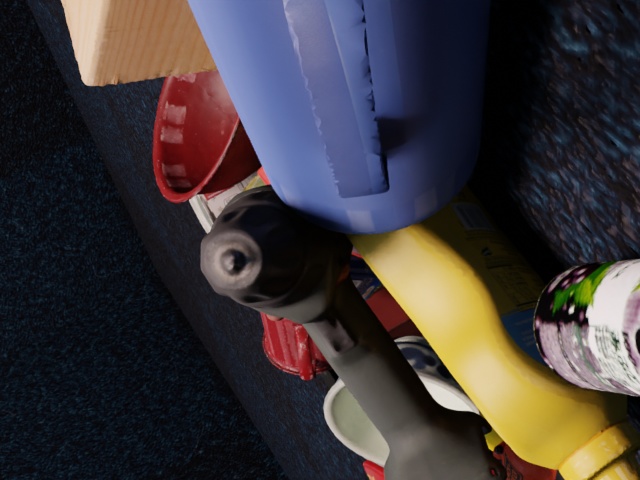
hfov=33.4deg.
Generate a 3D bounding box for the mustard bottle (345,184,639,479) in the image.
[{"bbox_3d":[0.095,0.050,0.527,0.096,0.058,0.192,4,-136,-55],"label":"mustard bottle"}]

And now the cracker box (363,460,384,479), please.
[{"bbox_3d":[0.128,0.255,0.904,0.164,0.072,0.214,60,167,-2],"label":"cracker box"}]

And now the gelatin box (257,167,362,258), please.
[{"bbox_3d":[0.009,-0.025,0.742,0.089,0.030,0.073,19,-154,-49],"label":"gelatin box"}]

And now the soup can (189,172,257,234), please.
[{"bbox_3d":[-0.051,-0.045,0.865,0.068,0.102,0.068,56,167,20],"label":"soup can"}]

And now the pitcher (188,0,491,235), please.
[{"bbox_3d":[0.009,-0.095,0.421,0.145,0.149,0.243,34,161,25],"label":"pitcher"}]

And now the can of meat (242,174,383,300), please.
[{"bbox_3d":[-0.005,0.001,0.801,0.083,0.058,0.102,6,-138,-51],"label":"can of meat"}]

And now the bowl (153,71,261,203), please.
[{"bbox_3d":[-0.067,-0.100,0.799,0.162,0.055,0.162,-33,50,51],"label":"bowl"}]

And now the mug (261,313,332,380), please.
[{"bbox_3d":[-0.015,0.077,1.011,0.081,0.093,0.117,80,-172,-46],"label":"mug"}]

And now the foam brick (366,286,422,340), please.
[{"bbox_3d":[0.055,0.086,0.850,0.051,0.053,0.078,45,161,52],"label":"foam brick"}]

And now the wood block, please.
[{"bbox_3d":[-0.080,-0.174,0.558,0.206,0.090,0.090,128,127,-62],"label":"wood block"}]

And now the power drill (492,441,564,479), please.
[{"bbox_3d":[0.167,0.188,0.610,0.188,0.057,0.184,52,165,35],"label":"power drill"}]

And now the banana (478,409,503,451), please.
[{"bbox_3d":[0.109,0.080,0.663,0.069,0.037,0.198,-103,-6,-55],"label":"banana"}]

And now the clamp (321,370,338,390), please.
[{"bbox_3d":[0.040,0.167,1.141,0.165,0.036,0.210,50,168,23],"label":"clamp"}]
